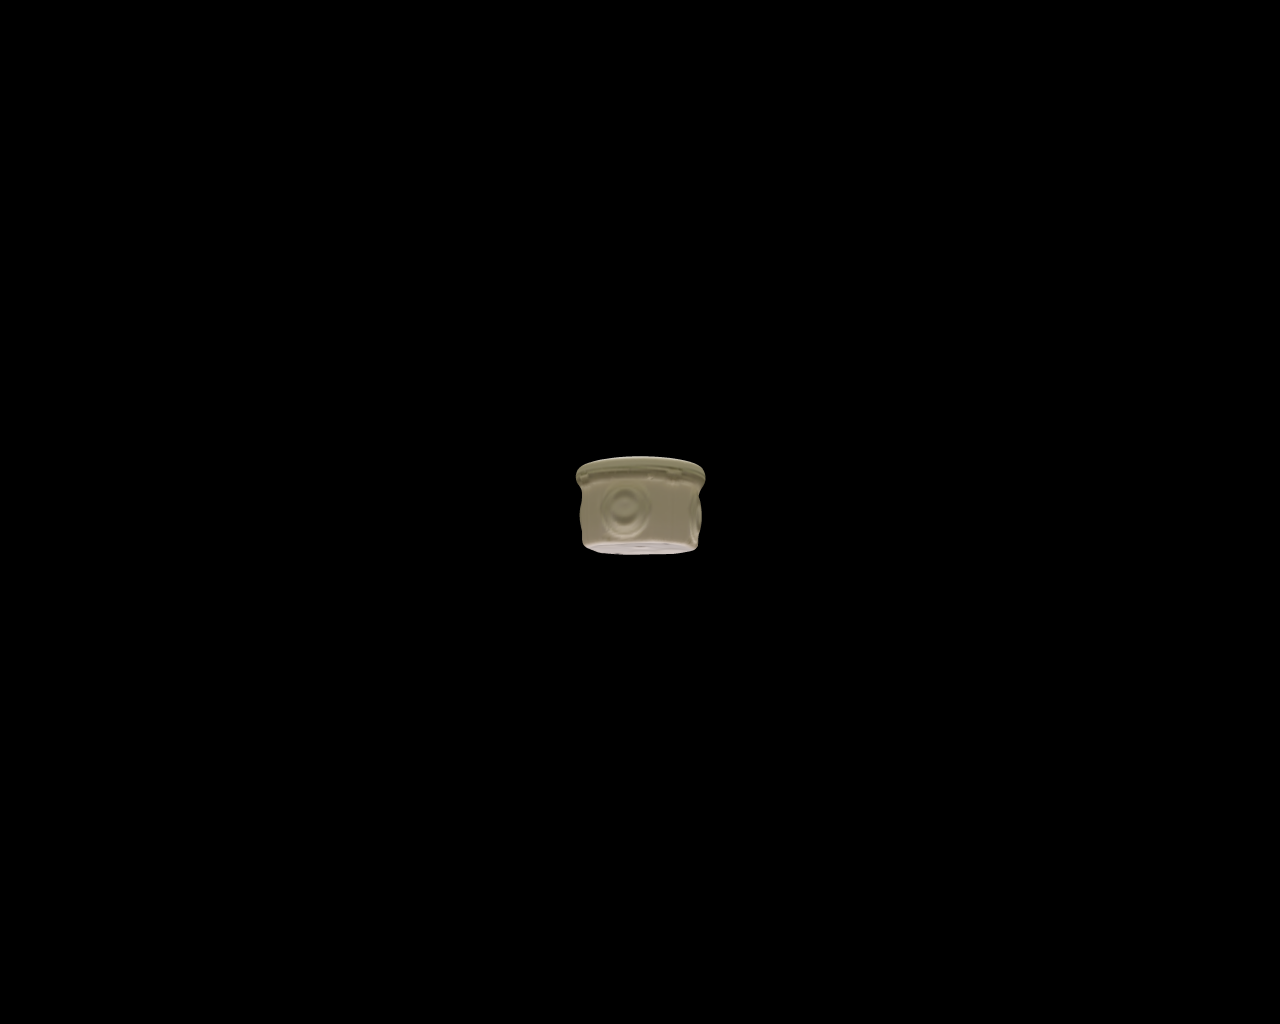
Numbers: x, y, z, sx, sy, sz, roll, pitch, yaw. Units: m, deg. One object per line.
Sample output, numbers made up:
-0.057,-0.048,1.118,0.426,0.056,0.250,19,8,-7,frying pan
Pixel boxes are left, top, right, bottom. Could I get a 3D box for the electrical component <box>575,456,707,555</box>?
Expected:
0.001,-0.003,0.650,0.080,0.051,0.080,0,-9,0,electrical component
